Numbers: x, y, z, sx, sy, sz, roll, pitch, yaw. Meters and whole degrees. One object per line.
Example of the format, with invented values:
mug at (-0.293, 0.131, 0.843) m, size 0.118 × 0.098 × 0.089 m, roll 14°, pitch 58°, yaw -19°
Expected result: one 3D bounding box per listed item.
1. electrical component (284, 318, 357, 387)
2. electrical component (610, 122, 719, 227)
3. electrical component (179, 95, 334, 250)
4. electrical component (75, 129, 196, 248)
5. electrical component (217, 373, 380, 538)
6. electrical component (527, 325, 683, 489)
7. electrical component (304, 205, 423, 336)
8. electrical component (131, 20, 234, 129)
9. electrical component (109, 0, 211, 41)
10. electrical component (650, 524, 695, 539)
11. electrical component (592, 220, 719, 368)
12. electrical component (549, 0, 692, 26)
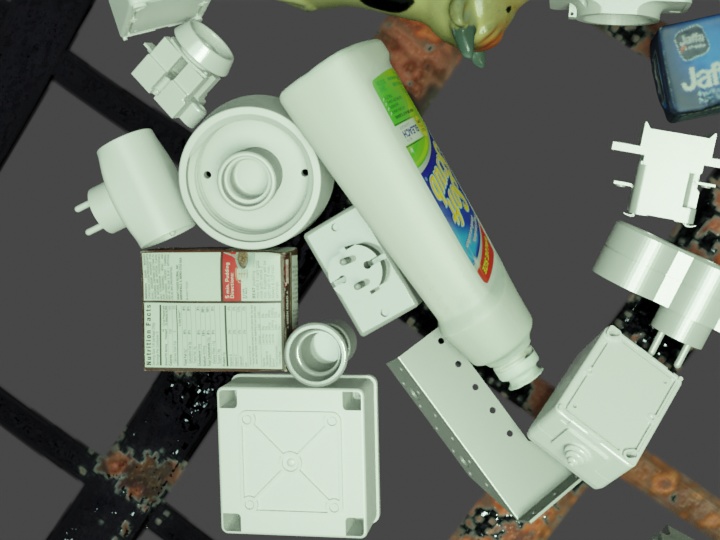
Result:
electrical component at (-0.024, 0.055, 0.757) m, size 0.044 × 0.065 × 0.044 m, roll 1°, pitch 95°, yaw 10°
electrical component at (0.206, -0.064, 0.716) m, size 0.081 × 0.042 × 0.063 m, roll 11°, pitch 101°, yaw 10°
electrical component at (-0.074, -0.066, 0.749) m, size 0.108 × 0.060 × 0.108 m, roll 1°, pitch 103°, yaw 4°
electrical component at (-0.171, -0.052, 0.786) m, size 0.079 × 0.043 × 0.077 m, roll -25°, pitch 90°, yaw 12°
electrical component at (-0.043, 0.131, 0.772) m, size 0.109 × 0.056 × 0.108 m, roll 0°, pitch 95°, yaw 11°
electrical component at (0.157, 0.097, 0.712) m, size 0.062 × 0.061 × 0.096 m, roll 37°, pitch 58°, yaw 6°
electrical component at (0.000, 0.000, 0.742) m, size 0.047 × 0.076 × 0.083 m, roll -30°, pitch 89°, yaw 11°
electrical component at (-0.124, -0.145, 0.769) m, size 0.055 × 0.048 × 0.066 m, roll -44°, pitch 86°, yaw 19°
electrical component at (-0.143, -0.203, 0.746) m, size 0.062 × 0.096 × 0.061 m, roll -18°, pitch 91°, yaw -18°
electrical component at (0.194, 0.241, 0.671) m, size 0.060 × 0.186 × 0.105 m, roll 28°, pitch 99°, yaw 7°
electrical component at (0.219, 0.029, 0.716) m, size 0.138 × 0.052 × 0.073 m, roll 26°, pitch 99°, yaw 7°
electrical component at (0.171, -0.192, 0.707) m, size 0.089 × 0.050 × 0.055 m, roll 5°, pitch 95°, yaw 11°
